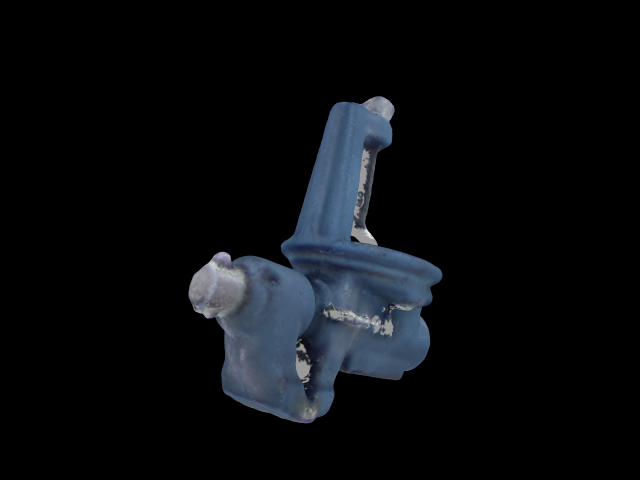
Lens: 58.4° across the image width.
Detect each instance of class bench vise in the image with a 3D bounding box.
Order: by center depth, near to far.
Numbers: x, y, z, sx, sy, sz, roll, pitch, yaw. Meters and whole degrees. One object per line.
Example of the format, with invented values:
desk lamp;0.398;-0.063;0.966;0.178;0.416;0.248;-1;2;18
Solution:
bench vise;0.014;0.002;0.395;0.121;0.220;0.208;1;2;25
